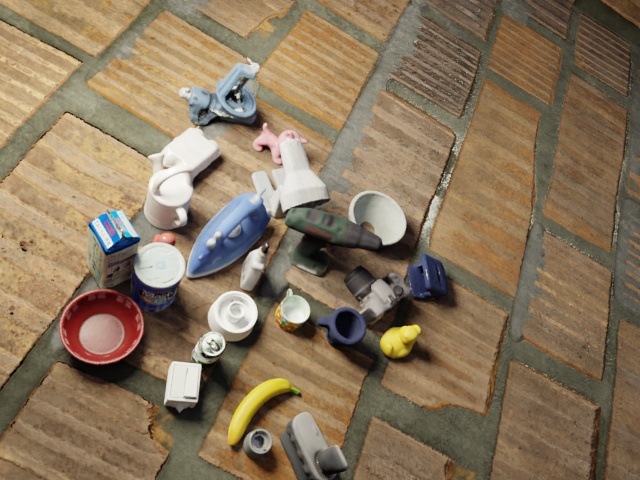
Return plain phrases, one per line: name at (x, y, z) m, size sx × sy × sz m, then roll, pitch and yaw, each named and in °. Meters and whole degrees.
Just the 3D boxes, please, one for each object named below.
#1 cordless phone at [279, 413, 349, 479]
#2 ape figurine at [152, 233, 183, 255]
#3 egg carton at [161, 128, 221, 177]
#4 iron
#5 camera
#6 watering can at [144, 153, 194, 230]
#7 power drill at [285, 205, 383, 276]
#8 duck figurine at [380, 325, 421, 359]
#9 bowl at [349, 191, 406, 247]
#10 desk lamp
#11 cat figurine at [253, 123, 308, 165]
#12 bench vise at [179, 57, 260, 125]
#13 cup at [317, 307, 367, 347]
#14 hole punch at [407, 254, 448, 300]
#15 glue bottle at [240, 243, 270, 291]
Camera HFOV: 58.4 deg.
cordless phone at (0.000, 0.417, 1.165) m, size 0.094 × 0.185 × 0.147 m, roll -23°, pitch 74°, yaw -31°
ape figurine at (-0.349, 0.016, 1.291) m, size 0.076 × 0.092 × 0.077 m, roll -25°, pitch 75°, yaw -32°
egg carton at (-0.327, -0.214, 1.440) m, size 0.107 × 0.069 × 0.150 m, roll 39°, pitch 55°, yaw 0°
iron at (-0.213, -0.022, 1.340) m, size 0.118 × 0.141 × 0.259 m, roll 39°, pitch 55°, yaw 1°
camera at (0.138, 0.120, 1.439) m, size 0.143 × 0.100 × 0.137 m, roll -36°, pitch 81°, yaw -34°
watering can at (-0.345, -0.117, 1.303) m, size 0.173 × 0.193 × 0.101 m, roll 43°, pitch 55°, yaw 3°
power drill at (0.013, 0.005, 1.383) m, size 0.230 × 0.208 × 0.075 m, roll 24°, pitch 56°, yaw -10°
duck figurine at (0.204, 0.243, 1.409) m, size 0.105 × 0.086 × 0.077 m, roll -25°, pitch 75°, yaw -32°
bowl at (0.144, -0.046, 1.549) m, size 0.168 × 0.074 × 0.167 m, roll 10°, pitch 60°, yaw -18°
desk lamp at (-0.075, -0.137, 1.420) m, size 0.118 × 0.213 × 0.203 m, roll -13°, pitch 69°, yaw -28°
cat figurine at (-0.104, -0.268, 1.537) m, size 0.128 × 0.117 × 0.067 m, roll 32°, pitch 55°, yaw -4°
bench vise at (-0.244, -0.372, 1.472) m, size 0.208 × 0.219 × 0.121 m, roll -17°, pitch 70°, yaw -30°
cup at (0.039, 0.213, 1.349) m, size 0.118 × 0.095 × 0.091 m, roll 13°, pitch 59°, yaw -17°
hole punch at (0.297, 0.097, 1.527) m, size 0.101 × 0.091 × 0.108 m, roll 5°, pitch 61°, yaw -21°
glue bottle at (-0.144, 0.051, 1.311) m, size 0.037 × 0.173 × 0.078 m, roll 13°, pitch 59°, yaw -16°
